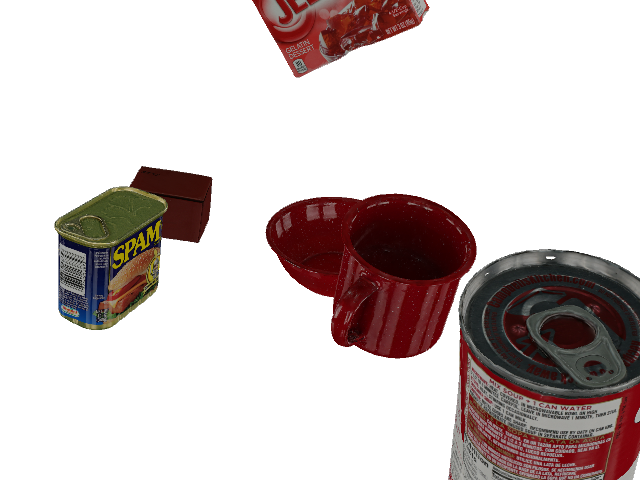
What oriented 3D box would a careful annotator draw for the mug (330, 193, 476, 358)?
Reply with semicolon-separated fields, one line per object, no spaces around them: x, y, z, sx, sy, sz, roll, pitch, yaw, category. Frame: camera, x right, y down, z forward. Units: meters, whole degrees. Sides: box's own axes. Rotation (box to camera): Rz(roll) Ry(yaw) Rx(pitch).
0.047;0.033;0.736;0.093;0.081;0.117;31;45;21;mug

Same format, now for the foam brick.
-0.153;-0.037;1.087;0.078;0.051;0.053;9;31;3;foam brick

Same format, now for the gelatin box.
0.007;-0.144;0.616;0.089;0.073;0.030;-18;24;29;gelatin box

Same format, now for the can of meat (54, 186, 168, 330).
-0.173;0.014;0.882;0.057;0.084;0.102;19;29;19;can of meat

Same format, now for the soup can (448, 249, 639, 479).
0.080;0.064;0.379;0.068;0.102;0.068;-1;39;1;soup can

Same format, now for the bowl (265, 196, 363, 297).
0.020;0.014;1.167;0.162;0.055;0.162;3;33;-2;bowl
